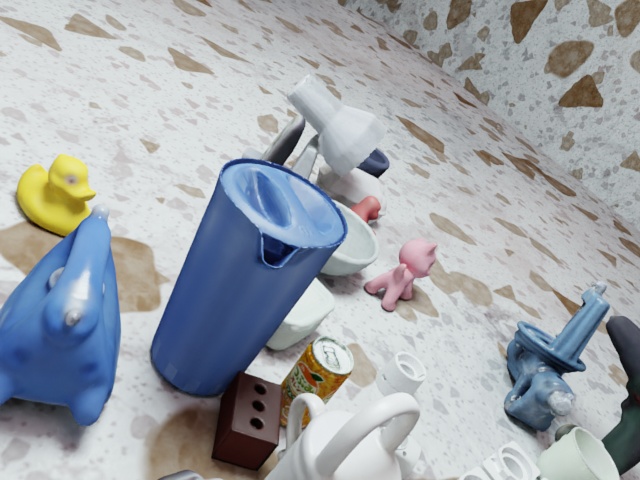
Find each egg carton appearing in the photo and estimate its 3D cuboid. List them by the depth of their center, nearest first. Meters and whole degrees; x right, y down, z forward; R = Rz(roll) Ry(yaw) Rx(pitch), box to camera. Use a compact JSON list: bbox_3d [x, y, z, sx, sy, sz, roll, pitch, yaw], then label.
[{"bbox_3d":[0.062,-0.097,1.134,0.150,0.069,0.107,24,30,-15],"label":"egg carton"}]

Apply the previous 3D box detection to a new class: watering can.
[{"bbox_3d":[0.028,0.208,0.506,0.172,0.194,0.101,42,30,16],"label":"watering can"}]

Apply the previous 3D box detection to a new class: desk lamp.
[{"bbox_3d":[-0.015,-0.170,1.019,0.203,0.213,0.118,28,29,-9],"label":"desk lamp"}]

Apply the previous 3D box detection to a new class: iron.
[{"bbox_3d":[-0.235,0.041,0.556,0.119,0.141,0.258,19,32,-24],"label":"iron"}]

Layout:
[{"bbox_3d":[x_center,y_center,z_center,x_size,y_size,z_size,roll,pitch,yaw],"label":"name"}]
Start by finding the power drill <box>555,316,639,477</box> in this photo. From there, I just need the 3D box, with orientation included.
[{"bbox_3d":[0.453,0.256,0.840,0.076,0.208,0.229,-5,46,-48],"label":"power drill"}]

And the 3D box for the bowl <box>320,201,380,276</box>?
[{"bbox_3d":[0.008,0.003,0.923,0.168,0.074,0.167,25,30,-15],"label":"bowl"}]

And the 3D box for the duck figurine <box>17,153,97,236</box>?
[{"bbox_3d":[-0.315,-0.066,0.698,0.104,0.086,0.078,39,29,10],"label":"duck figurine"}]

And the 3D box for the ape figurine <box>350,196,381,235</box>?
[{"bbox_3d":[0.078,-0.039,1.039,0.076,0.092,0.077,24,30,-15],"label":"ape figurine"}]

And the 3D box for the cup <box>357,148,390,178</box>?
[{"bbox_3d":[0.078,-0.147,1.199,0.118,0.095,0.091,0,42,-44],"label":"cup"}]

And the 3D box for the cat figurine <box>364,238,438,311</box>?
[{"bbox_3d":[0.148,0.044,0.954,0.067,0.117,0.128,42,30,16],"label":"cat figurine"}]

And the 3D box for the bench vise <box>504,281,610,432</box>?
[{"bbox_3d":[0.378,0.177,0.875,0.122,0.219,0.207,22,31,-19],"label":"bench vise"}]

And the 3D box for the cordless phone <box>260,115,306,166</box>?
[{"bbox_3d":[-0.083,-0.102,0.879,0.094,0.185,0.147,25,30,-14],"label":"cordless phone"}]

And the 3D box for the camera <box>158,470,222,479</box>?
[{"bbox_3d":[-0.106,0.250,0.408,0.144,0.100,0.136,-1,43,-46],"label":"camera"}]
